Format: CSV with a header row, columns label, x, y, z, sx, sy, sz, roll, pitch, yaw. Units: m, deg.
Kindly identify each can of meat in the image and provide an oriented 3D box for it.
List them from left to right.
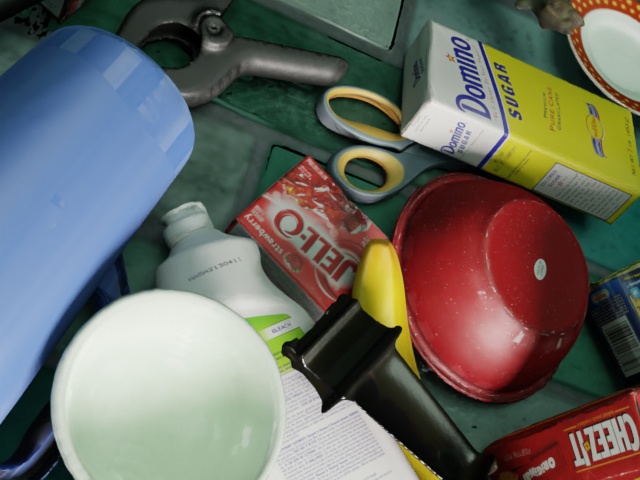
label,x,y,z,sx,sy,sz,roll,pitch,yaw
can of meat,0.245,0.055,0.760,0.101,0.058,0.084,-18,76,-27

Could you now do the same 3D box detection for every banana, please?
label,x,y,z,sx,sy,sz,roll,pitch,yaw
banana,0.060,0.098,0.658,0.198,0.070,0.037,62,25,7

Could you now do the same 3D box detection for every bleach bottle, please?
label,x,y,z,sx,sy,sz,roll,pitch,yaw
bleach bottle,-0.021,0.089,0.629,0.102,0.068,0.251,-21,77,-31

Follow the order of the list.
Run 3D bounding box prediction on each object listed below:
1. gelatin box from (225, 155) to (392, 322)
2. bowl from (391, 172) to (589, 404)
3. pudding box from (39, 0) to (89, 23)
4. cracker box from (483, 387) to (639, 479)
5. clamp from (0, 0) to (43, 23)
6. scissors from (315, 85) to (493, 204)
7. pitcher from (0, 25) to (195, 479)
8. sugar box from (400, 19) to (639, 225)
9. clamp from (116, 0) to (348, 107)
label,x,y,z,sx,sy,sz,roll,pitch,yaw
gelatin box,-0.004,0.001,0.688,0.089,0.030,0.073,47,60,0
bowl,0.126,0.024,0.705,0.161,0.055,0.162,12,68,-31
pudding box,-0.176,-0.211,0.693,0.113,0.039,0.090,42,62,0
cracker box,0.236,0.122,0.668,0.213,0.164,0.072,-7,71,-26
clamp,-0.224,-0.128,0.621,0.164,0.036,0.210,17,74,-7
scissors,0.085,-0.046,0.753,0.201,0.016,0.096,24,59,-13
pitcher,-0.166,0.005,0.570,0.145,0.149,0.242,26,56,11
sugar box,0.145,-0.085,0.768,0.176,0.048,0.093,22,45,-17
clamp,-0.074,-0.144,0.711,0.171,0.039,0.120,-16,73,-27
